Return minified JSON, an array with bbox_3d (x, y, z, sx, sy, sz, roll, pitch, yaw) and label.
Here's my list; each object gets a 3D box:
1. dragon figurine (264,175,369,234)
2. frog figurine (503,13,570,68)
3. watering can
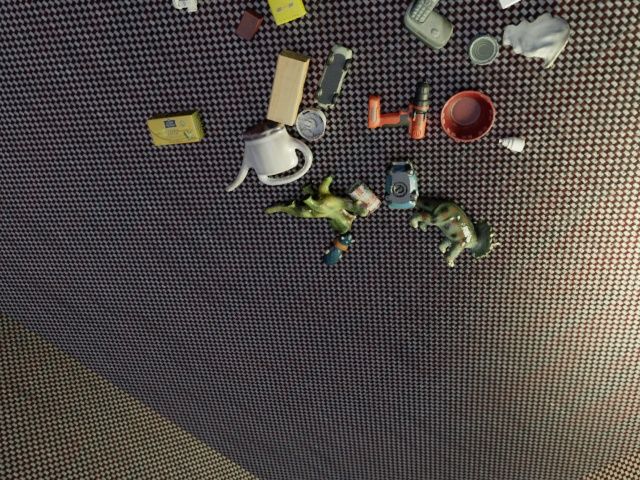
[{"bbox_3d":[0.006,-0.091,1.816,0.407,0.125,0.240,-17,128,44],"label":"dragon figurine"},{"bbox_3d":[0.598,-0.569,1.425,0.160,0.122,0.138,31,88,3],"label":"frog figurine"},{"bbox_3d":[-0.201,-0.281,1.749,0.346,0.106,0.220,-12,116,17],"label":"watering can"}]
